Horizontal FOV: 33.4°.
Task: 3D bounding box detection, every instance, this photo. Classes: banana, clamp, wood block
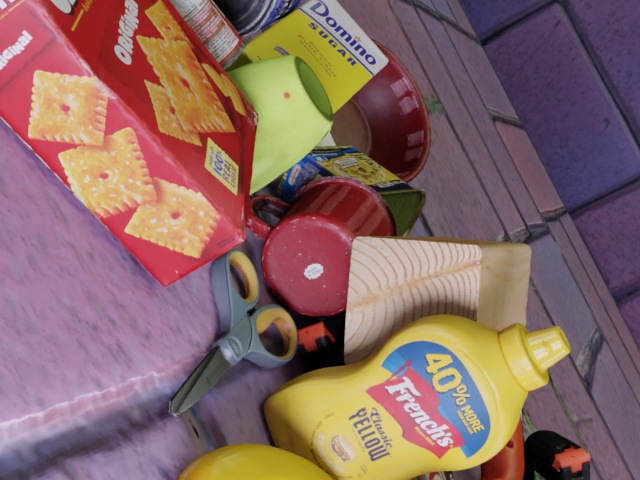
[{"bbox_3d":[-0.023,0.151,0.606,0.197,0.037,0.069,42,27,-47],"label":"banana"},{"bbox_3d":[0.206,0.226,0.991,0.210,0.036,0.164,89,-16,-54],"label":"clamp"},{"bbox_3d":[0.095,0.044,0.797,0.205,0.091,0.090,1,93,-70],"label":"wood block"},{"bbox_3d":[0.037,0.118,0.814,0.171,0.039,0.120,34,34,-49],"label":"clamp"}]

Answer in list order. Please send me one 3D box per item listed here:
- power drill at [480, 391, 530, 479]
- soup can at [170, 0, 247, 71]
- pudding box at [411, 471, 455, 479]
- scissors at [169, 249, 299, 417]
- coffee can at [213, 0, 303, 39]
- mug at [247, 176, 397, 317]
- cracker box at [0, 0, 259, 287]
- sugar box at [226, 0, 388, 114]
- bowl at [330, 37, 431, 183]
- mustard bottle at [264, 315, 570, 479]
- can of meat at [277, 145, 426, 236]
[{"bbox_3d":[0.134,0.189,0.869,0.184,0.057,0.187,20,66,-59],"label":"power drill"},{"bbox_3d":[-0.109,-0.164,0.771,0.102,0.069,0.068,54,20,-23],"label":"soup can"},{"bbox_3d":[0.057,0.158,0.754,0.089,0.039,0.113,-5,81,-58],"label":"pudding box"},{"bbox_3d":[-0.064,0.052,0.672,0.096,0.016,0.201,64,18,9],"label":"scissors"},{"bbox_3d":[-0.069,-0.229,0.913,0.103,0.103,0.140,59,19,-11],"label":"coffee can"},{"bbox_3d":[-0.005,0.001,0.805,0.117,0.093,0.081,31,25,4],"label":"mug"},{"bbox_3d":[-0.125,-0.102,0.638,0.213,0.072,0.164,51,21,-27],"label":"cracker box"},{"bbox_3d":[-0.010,-0.152,0.937,0.093,0.048,0.176,47,39,-6],"label":"sugar box"},{"bbox_3d":[0.035,-0.121,1.060,0.161,0.055,0.162,16,64,-36],"label":"bowl"},{"bbox_3d":[0.066,0.101,0.666,0.096,0.192,0.058,62,19,1],"label":"mustard bottle"},{"bbox_3d":[0.026,-0.037,0.899,0.084,0.057,0.101,37,25,27],"label":"can of meat"}]
